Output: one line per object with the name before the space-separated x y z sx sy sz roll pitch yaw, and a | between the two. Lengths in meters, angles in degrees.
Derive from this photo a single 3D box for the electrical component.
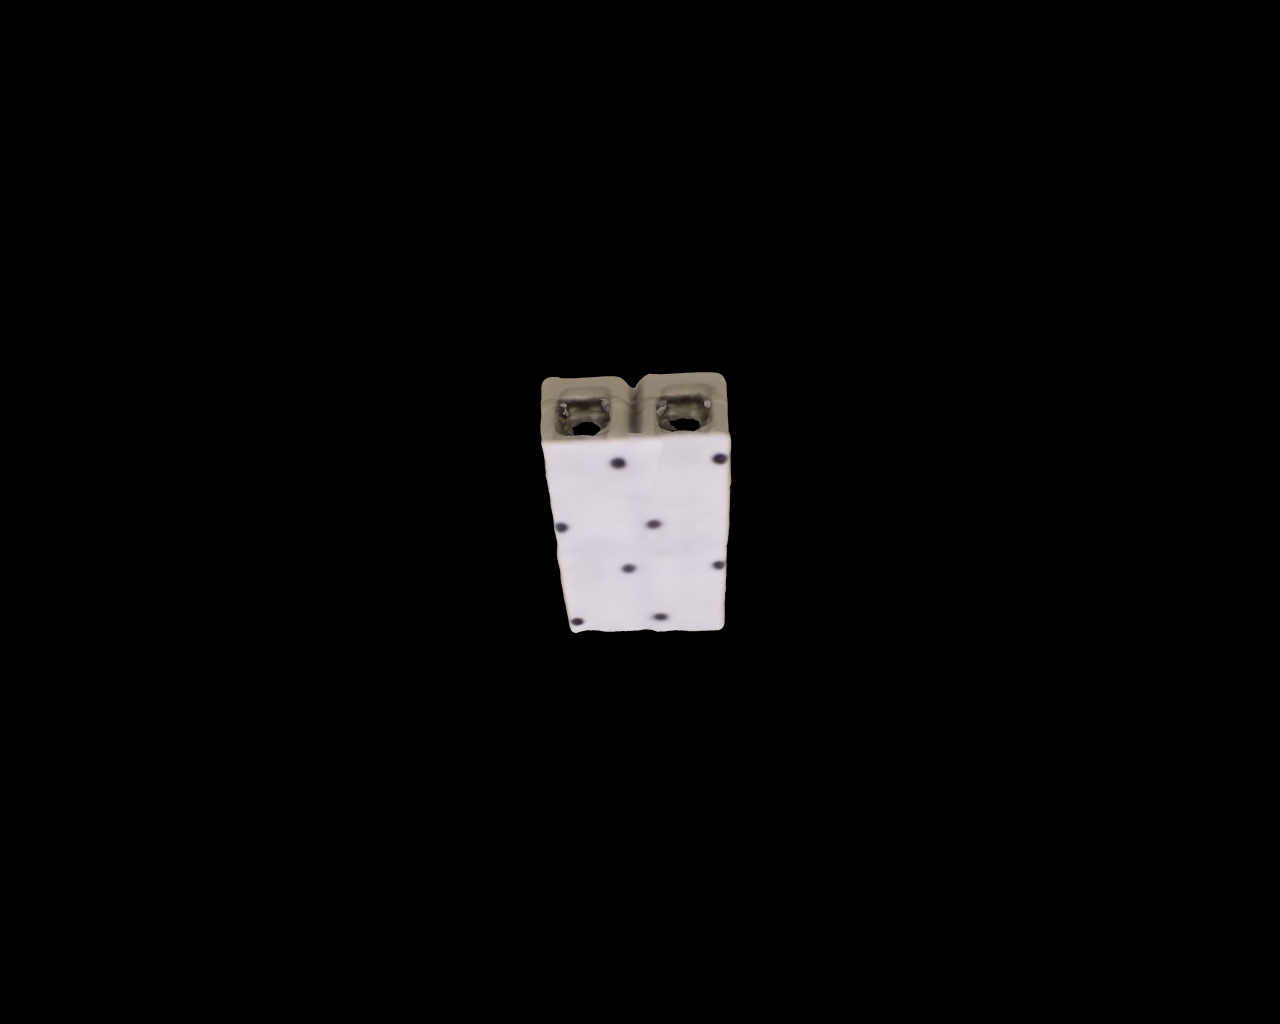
electrical component | 0.001 -0.003 0.650 0.105 0.060 0.186 -2 -40 2
